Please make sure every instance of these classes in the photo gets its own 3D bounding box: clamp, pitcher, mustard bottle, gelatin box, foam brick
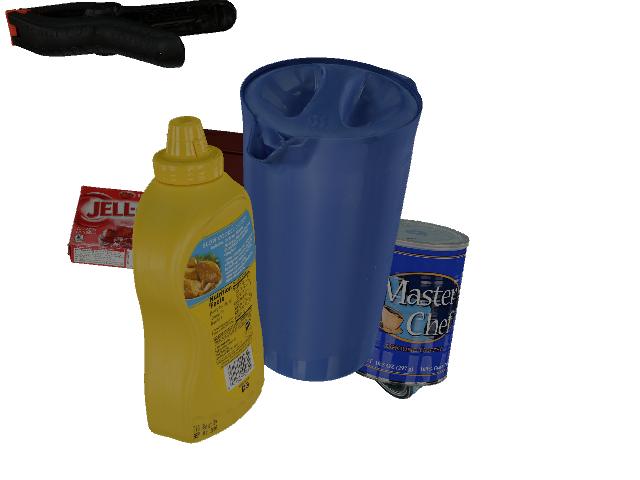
[{"bbox_3d":[-0.150,-0.161,0.802,0.172,0.039,0.120,11,23,22],"label":"clamp"},{"bbox_3d":[0.007,-0.016,0.844,0.149,0.243,0.145,-1,35,-9],"label":"pitcher"},{"bbox_3d":[-0.074,0.019,0.647,0.058,0.192,0.096,11,26,27],"label":"mustard bottle"},{"bbox_3d":[-0.177,-0.012,0.960,0.089,0.073,0.030,6,-43,-6],"label":"gelatin box"},{"bbox_3d":[-0.101,-0.086,1.169,0.078,0.051,0.053,7,29,-6],"label":"foam brick"}]

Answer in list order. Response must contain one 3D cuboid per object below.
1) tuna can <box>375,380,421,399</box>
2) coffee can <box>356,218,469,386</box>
[{"bbox_3d":[0.088,0.146,1.272,0.033,0.086,0.086,-35,17,-26],"label":"tuna can"},{"bbox_3d":[0.083,0.058,1.038,0.103,0.140,0.103,7,12,-2],"label":"coffee can"}]
